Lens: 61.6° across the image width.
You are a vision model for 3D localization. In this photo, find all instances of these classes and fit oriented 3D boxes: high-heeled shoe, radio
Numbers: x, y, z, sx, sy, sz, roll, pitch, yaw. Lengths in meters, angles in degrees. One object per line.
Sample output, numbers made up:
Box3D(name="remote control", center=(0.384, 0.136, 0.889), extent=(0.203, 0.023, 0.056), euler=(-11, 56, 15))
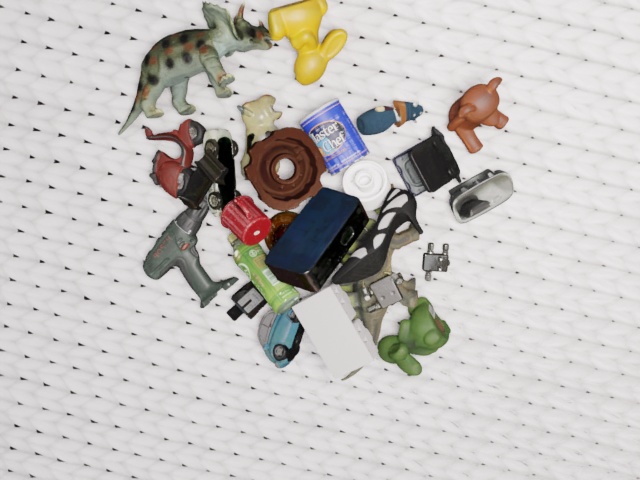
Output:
Box3D(name="high-heeled shoe", center=(0.109, -0.015, 1.162), extent=(0.249, 0.086, 0.145), euler=(-31, 52, 0))
Box3D(name="radio", center=(-0.002, -0.004, 1.164), extent=(0.229, 0.131, 0.073), euler=(-54, 137, -21))

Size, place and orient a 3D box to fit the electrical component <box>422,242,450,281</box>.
Box3D(name="electrical component", center=(0.275, 0.053, 1.270), extent=(0.063, 0.021, 0.094), euler=(4, 99, 0))

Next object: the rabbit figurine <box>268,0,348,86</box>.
Box3D(name="rabbit figurine", center=(-0.026, -0.428, 1.169), extent=(0.162, 0.122, 0.173), euler=(-14, 113, -6))

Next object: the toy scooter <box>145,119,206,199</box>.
Box3D(name="toy scooter", center=(-0.341, -0.191, 1.219), extent=(0.135, 0.075, 0.183), euler=(14, 97, 0))

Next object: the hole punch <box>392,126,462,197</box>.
Box3D(name="hole punch", center=(0.240, -0.166, 1.213), extent=(0.116, 0.092, 0.142), euler=(-32, 95, -24))

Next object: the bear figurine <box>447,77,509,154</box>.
Box3D(name="bear figurine", center=(0.342, -0.263, 1.130), extent=(0.132, 0.196, 0.120), euler=(44, 94, -7))

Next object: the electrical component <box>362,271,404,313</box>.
Box3D(name="electrical component", center=(0.138, 0.109, 1.169), extent=(0.102, 0.045, 0.078), euler=(-22, 88, 13))

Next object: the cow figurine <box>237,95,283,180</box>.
Box3D(name="cow figurine", center=(-0.133, -0.228, 1.206), extent=(0.127, 0.085, 0.194), euler=(12, 101, -6))

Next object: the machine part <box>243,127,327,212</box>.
Box3D(name="machine part", center=(-0.076, -0.154, 1.160), extent=(0.179, 0.056, 0.179), euler=(-4, 102, -16))

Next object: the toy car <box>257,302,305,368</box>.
Box3D(name="toy car", center=(-0.095, 0.214, 1.267), extent=(0.103, 0.109, 0.161), euler=(17, 91, 16))

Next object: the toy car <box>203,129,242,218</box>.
Box3D(name="toy car", center=(-0.223, -0.150, 1.220), extent=(0.056, 0.073, 0.201), euler=(6, 102, 40))

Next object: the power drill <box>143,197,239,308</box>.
Box3D(name="power drill", center=(-0.285, 0.042, 1.253), extent=(0.232, 0.086, 0.207), euler=(-41, 100, 9))

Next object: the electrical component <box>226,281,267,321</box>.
Box3D(name="electrical component", center=(-0.176, 0.149, 1.284), extent=(0.119, 0.048, 0.075), euler=(-39, 95, 5))

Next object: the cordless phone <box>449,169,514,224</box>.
Box3D(name="cordless phone", center=(0.360, -0.094, 1.163), extent=(0.147, 0.184, 0.088), euler=(-29, 93, 6))

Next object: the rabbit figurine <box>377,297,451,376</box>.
Box3D(name="rabbit figurine", center=(0.211, 0.244, 1.252), extent=(0.170, 0.159, 0.121), euler=(-35, 107, 22))

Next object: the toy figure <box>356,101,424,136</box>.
Box3D(name="toy figure", center=(0.157, -0.276, 1.193), extent=(0.154, 0.064, 0.058), euler=(-21, 78, -17))

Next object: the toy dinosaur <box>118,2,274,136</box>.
Box3D(name="toy dinosaur", center=(-0.301, -0.383, 1.171), extent=(0.405, 0.131, 0.192), euler=(-18, 86, 8))

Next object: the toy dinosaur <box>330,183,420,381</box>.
Box3D(name="toy dinosaur", center=(0.127, 0.100, 1.245), extent=(0.199, 0.105, 0.471), euler=(3, 90, 8))

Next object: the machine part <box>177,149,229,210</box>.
Box3D(name="machine part", center=(-0.256, -0.124, 1.174), extent=(0.084, 0.039, 0.139), euler=(45, 115, 12))
